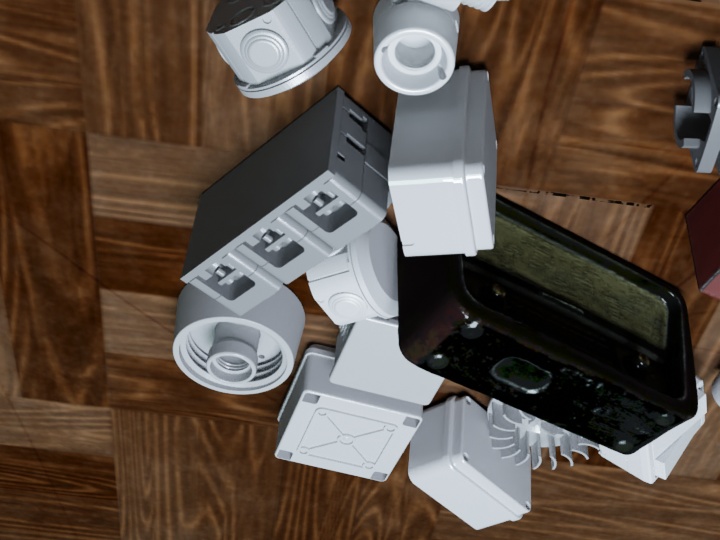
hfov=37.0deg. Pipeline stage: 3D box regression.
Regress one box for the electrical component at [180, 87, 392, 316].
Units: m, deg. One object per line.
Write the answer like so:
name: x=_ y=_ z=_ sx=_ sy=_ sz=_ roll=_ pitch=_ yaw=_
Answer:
electrical component: x=-0.048 y=-0.043 z=0.753 sx=0.150 sy=0.089 sz=0.062 roll=-33 pitch=125 yaw=32

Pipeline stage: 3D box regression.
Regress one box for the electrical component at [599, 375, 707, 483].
electrical component: x=0.249 y=0.120 z=0.896 sx=0.061 sy=0.096 sz=0.061 roll=29 pitch=151 yaw=39

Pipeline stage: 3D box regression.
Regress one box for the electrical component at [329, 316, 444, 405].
electrical component: x=0.030 y=0.058 z=0.880 sx=0.100 sy=0.048 sz=0.099 roll=15 pitch=135 yaw=-10

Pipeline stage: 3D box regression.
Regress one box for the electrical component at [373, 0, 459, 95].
electrical component: x=0.035 y=-0.143 z=0.673 sx=0.055 sy=0.047 sz=0.055 roll=2 pitch=136 yaw=2

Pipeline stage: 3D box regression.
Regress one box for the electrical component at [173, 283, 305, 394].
electrical component: x=-0.102 y=0.058 z=0.883 sx=0.108 sy=0.060 sz=0.108 roll=3 pitch=136 yaw=3

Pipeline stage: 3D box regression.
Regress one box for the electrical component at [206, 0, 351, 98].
electrical component: x=-0.050 y=-0.146 z=0.655 sx=0.080 sy=0.080 sz=0.051 roll=-19 pitch=126 yaw=23

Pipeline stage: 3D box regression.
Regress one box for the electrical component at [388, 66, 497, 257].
electrical component: x=0.057 y=-0.071 z=0.699 sx=0.057 sy=0.113 sz=0.078 roll=-3 pitch=136 yaw=12

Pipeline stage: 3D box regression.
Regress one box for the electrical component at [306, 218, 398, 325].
electrical component: x=0.000 y=0.000 z=0.802 sx=0.051 sy=0.080 sz=0.080 roll=-16 pitch=132 yaw=27

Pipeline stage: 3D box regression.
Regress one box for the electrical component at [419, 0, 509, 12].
electrical component: x=0.053 y=-0.178 z=0.639 sx=0.081 sy=0.043 sz=0.043 roll=16 pitch=135 yaw=-12

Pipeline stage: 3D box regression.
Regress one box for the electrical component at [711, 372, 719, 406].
electrical component: x=0.325 y=0.090 z=0.885 sx=0.055 sy=0.055 sz=0.047 roll=9 pitch=132 yaw=-4

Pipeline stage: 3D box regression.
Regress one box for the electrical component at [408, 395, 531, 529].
electrical component: x=0.102 y=0.174 z=0.973 sx=0.057 sy=0.078 sz=0.113 roll=-27 pitch=128 yaw=32

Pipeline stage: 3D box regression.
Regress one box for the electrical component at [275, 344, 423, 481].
electrical component: x=-0.010 y=0.128 z=0.950 sx=0.109 sy=0.056 sz=0.108 roll=15 pitch=135 yaw=-10
